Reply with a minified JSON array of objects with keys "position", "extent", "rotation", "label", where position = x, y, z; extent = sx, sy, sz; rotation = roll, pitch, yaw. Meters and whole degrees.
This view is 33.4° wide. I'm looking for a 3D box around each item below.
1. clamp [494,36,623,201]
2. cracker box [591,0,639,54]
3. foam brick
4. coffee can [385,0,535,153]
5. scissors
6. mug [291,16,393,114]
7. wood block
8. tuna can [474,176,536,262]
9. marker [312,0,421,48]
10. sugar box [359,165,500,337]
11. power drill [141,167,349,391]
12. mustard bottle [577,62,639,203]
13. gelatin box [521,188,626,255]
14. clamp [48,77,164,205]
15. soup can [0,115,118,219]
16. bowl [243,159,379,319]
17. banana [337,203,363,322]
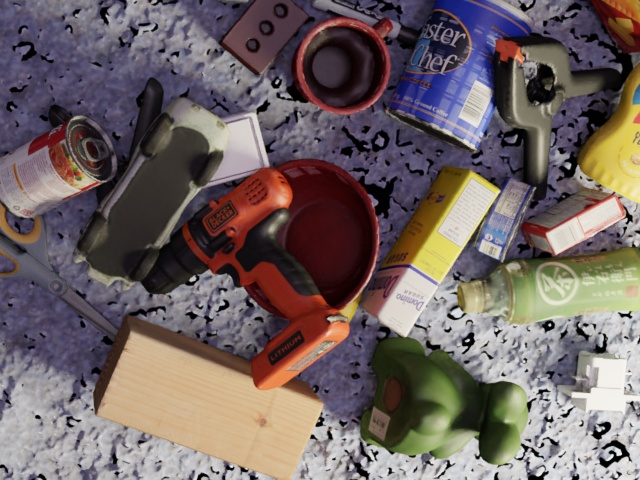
[{"position":[0.234,-0.151,1.079],"extent":[0.164,0.036,0.209],"rotation":[-52,141,-6],"label":"clamp"},{"position":[0.327,-0.269,1.038],"extent":[0.072,0.214,0.164],"rotation":[-35,101,-5],"label":"cracker box"},{"position":[-0.056,-0.210,1.063],"extent":[0.053,0.051,0.078],"rotation":[39,89,-12],"label":"foam brick"},{"position":[0.140,-0.172,1.075],"extent":[0.102,0.103,0.140],"rotation":[24,92,-12],"label":"coffee can"},{"position":[-0.263,0.025,1.074],"extent":[0.201,0.016,0.096],"rotation":[26,92,-12],"label":"scissors"},{"position":[0.025,-0.181,1.065],"extent":[0.117,0.081,0.093],"rotation":[-44,102,-2],"label":"mug"},{"position":[-0.114,0.159,1.072],"extent":[0.206,0.090,0.091],"rotation":[23,92,-15],"label":"wood block"},{"position":[0.192,-0.022,1.109],"extent":[0.034,0.086,0.086],"rotation":[24,92,12],"label":"tuna can"},{"position":[0.051,-0.226,1.095],"extent":[0.121,0.020,0.020],"rotation":[20,93,-12],"label":"marker"},{"position":[0.108,0.009,1.097],"extent":[0.048,0.093,0.176],"rotation":[35,90,-11],"label":"sugar box"},{"position":[-0.073,0.049,1.037],"extent":[0.185,0.057,0.188],"rotation":[-38,73,17],"label":"power drill"},{"position":[0.356,-0.136,1.109],"extent":[0.096,0.058,0.192],"rotation":[27,111,-2],"label":"mustard bottle"},{"position":[0.267,-0.020,1.130],"extent":[0.089,0.073,0.030],"rotation":[-28,102,-6],"label":"gelatin box"},{"position":[-0.201,-0.071,1.058],"extent":[0.120,0.039,0.171],"rotation":[-3,104,18],"label":"clamp"},{"position":[-0.254,-0.068,1.018],"extent":[0.102,0.068,0.068],"rotation":[-23,102,25],"label":"soup can"},{"position":[-0.007,0.001,1.074],"extent":[0.162,0.055,0.162],"rotation":[-2,86,24],"label":"bowl"},{"position":[0.014,0.041,1.113],"extent":[0.069,0.037,0.198],"rotation":[22,93,-11],"label":"banana"}]
